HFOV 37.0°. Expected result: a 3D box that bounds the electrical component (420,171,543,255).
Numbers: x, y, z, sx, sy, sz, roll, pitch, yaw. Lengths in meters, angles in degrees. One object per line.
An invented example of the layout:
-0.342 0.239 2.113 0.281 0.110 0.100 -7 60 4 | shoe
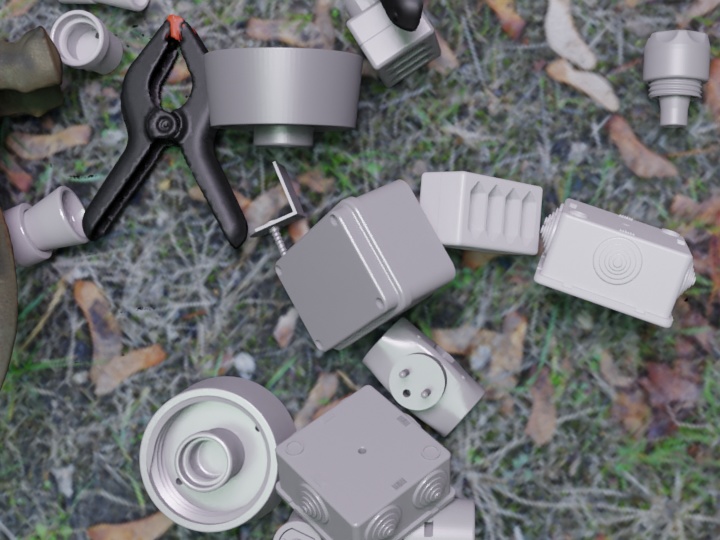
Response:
0.068 -0.038 0.729 0.076 0.083 0.047 4 89 47 | electrical component

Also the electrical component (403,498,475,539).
0.054 0.181 0.731 0.047 0.055 0.055 1 89 5 | electrical component

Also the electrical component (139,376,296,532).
-0.101 0.130 0.751 0.108 0.060 0.108 0 88 9 | electrical component

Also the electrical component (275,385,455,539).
0.002 0.133 0.707 0.100 0.048 0.100 -32 50 -27 | electrical component

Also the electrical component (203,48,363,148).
-0.052 -0.114 0.730 0.108 0.108 0.060 1 94 9 | electrical component

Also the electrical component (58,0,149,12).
-0.191 -0.212 0.786 0.065 0.044 0.044 4 89 13 | electrical component

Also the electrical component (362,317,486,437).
0.041 0.073 0.722 0.077 0.079 0.043 42 97 8 | electrical component

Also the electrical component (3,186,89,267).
-0.231 -0.031 0.784 0.055 0.045 0.045 -22 85 8 | electrical component

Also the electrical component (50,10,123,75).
-0.197 -0.163 0.782 0.040 0.046 0.040 0 88 9 | electrical component

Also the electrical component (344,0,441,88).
0.015 -0.175 0.740 0.047 0.066 0.076 -33 84 6 | electrical component

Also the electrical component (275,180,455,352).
0.000 0.000 0.709 0.057 0.113 0.078 -26 84 -32 | electrical component

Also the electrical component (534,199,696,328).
0.165 -0.008 0.697 0.100 0.100 0.048 20 104 9 | electrical component

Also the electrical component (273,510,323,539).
-0.036 0.184 0.738 0.044 0.065 0.044 0 87 11 | electrical component

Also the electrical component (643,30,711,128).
0.212 -0.127 0.721 0.043 0.043 0.062 3 91 9 | electrical component
